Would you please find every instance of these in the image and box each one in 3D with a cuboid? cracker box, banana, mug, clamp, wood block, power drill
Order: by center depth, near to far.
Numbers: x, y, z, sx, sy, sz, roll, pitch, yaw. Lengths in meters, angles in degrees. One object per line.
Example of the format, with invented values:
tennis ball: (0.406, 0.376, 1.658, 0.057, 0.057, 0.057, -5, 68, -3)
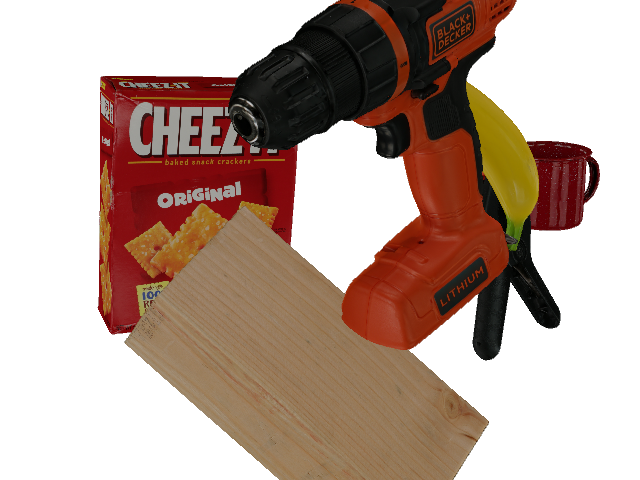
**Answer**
power drill: (0.038, -0.039, 0.540, 0.057, 0.187, 0.184, 26, 47, 38)
wood block: (-0.011, 0.090, 0.678, 0.090, 0.206, 0.090, -49, 1, -34)
banana: (0.089, -0.081, 0.754, 0.198, 0.070, 0.037, 44, 8, -1)
cracker box: (-0.107, -0.032, 0.932, 0.164, 0.214, 0.072, -3, 20, -22)
clamp: (0.157, 0.019, 0.938, 0.039, 0.171, 0.120, -12, 12, 39)
mug: (0.256, -0.061, 1.167, 0.117, 0.081, 0.093, -10, 19, -27)
